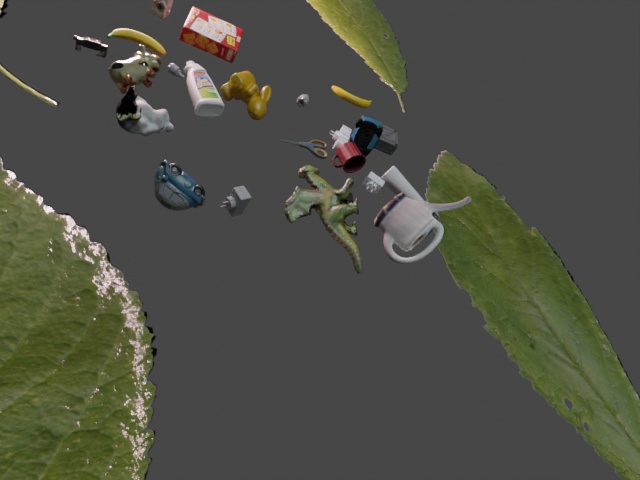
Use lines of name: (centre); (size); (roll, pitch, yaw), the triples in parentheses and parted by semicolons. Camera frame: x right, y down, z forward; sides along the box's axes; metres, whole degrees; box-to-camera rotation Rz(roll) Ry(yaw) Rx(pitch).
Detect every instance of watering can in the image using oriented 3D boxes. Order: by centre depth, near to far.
watering can: (0.335, -0.077, 1.761); (0.226, 0.102, 0.350); (42, 77, 16)

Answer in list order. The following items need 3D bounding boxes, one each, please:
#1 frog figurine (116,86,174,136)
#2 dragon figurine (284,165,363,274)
frog figurine: (-0.530, -0.368, 1.558); (0.139, 0.122, 0.158); (51, 8, 26)
dragon figurine: (0.005, -0.083, 1.656); (0.243, 0.119, 0.419); (1, 58, -10)
